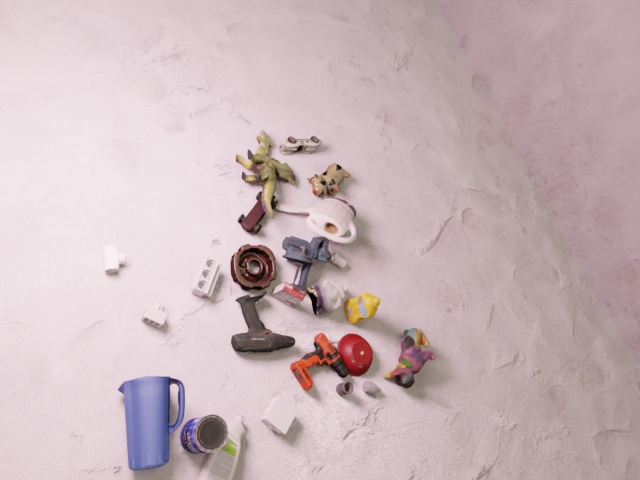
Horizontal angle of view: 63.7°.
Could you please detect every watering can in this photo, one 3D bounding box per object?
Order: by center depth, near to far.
[{"bbox_3d":[0.006,-0.104,2.073,0.348,0.101,0.229,28,39,7],"label":"watering can"}]

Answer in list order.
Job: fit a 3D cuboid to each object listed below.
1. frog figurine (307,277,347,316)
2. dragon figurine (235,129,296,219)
[{"bbox_3d":[0.044,0.203,1.954,0.160,0.120,0.140,-15,57,-24],"label":"frog figurine"},{"bbox_3d":[-0.186,-0.262,2.035,0.244,0.120,0.416,-5,65,-43],"label":"dragon figurine"}]
